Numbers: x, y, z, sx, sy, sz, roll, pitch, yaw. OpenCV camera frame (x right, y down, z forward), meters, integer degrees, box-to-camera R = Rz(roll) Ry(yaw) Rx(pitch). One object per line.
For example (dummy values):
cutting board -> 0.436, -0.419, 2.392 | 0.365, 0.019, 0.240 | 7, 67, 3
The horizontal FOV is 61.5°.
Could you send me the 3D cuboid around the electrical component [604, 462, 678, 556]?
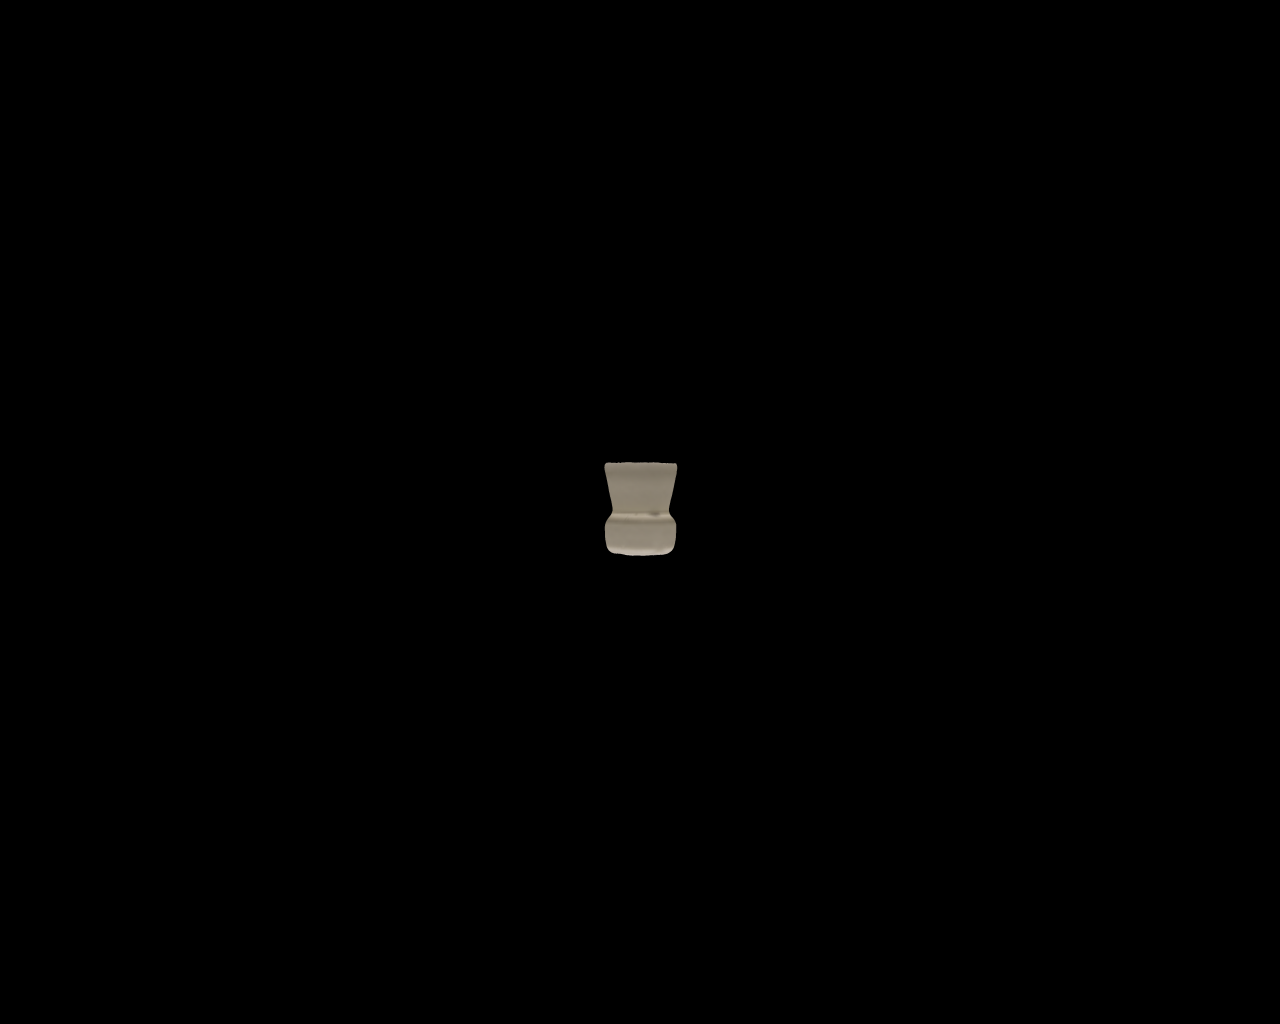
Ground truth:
electrical component -> 0.001, -0.003, 0.650 | 0.045, 0.055, 0.045 | 0, 2, 0
